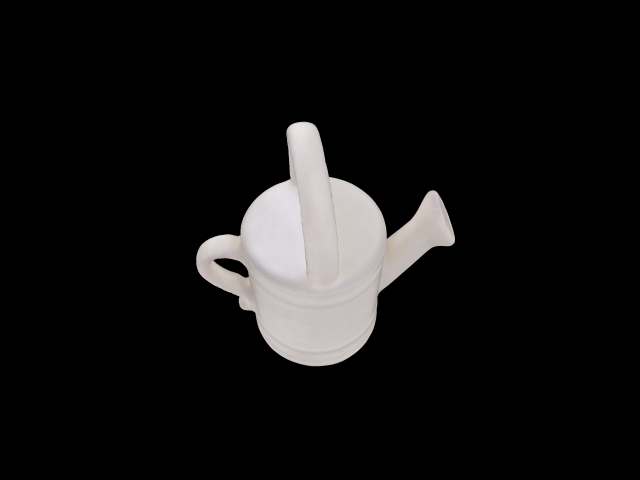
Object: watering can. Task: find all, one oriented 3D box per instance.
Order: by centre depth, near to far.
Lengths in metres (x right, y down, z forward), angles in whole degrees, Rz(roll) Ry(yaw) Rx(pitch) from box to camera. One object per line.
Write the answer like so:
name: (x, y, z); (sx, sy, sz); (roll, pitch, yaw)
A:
watering can: (0.003, 0.000, 0.401); (0.173, 0.194, 0.100); (-24, 57, -16)
